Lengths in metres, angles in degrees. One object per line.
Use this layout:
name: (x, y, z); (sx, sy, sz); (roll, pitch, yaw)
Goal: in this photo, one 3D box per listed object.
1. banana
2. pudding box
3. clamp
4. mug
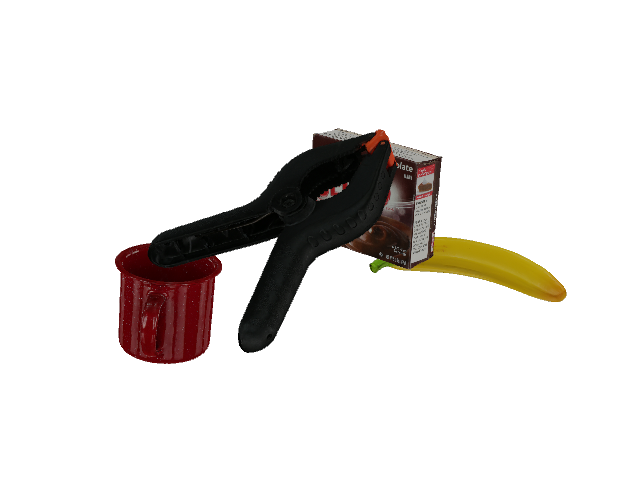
banana: (0.153, 0.028, 1.097); (0.198, 0.037, 0.069); (7, 43, 12)
pudding box: (0.043, -0.036, 0.874); (0.114, 0.090, 0.039); (18, 27, 37)
clamp: (-0.015, -0.004, 0.668); (0.171, 0.120, 0.039); (-34, -37, -7)
mug: (-0.137, 0.060, 0.932); (0.093, 0.081, 0.117); (6, 21, 0)
